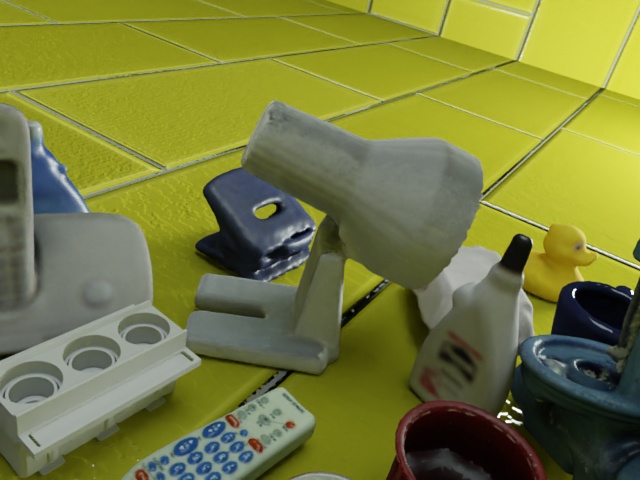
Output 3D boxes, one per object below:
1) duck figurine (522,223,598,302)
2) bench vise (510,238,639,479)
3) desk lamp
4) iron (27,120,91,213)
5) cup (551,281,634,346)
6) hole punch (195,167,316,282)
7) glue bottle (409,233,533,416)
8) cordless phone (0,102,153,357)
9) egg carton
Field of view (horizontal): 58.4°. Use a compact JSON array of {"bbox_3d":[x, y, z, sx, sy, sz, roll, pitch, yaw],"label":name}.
[{"bbox_3d":[0.278,0.019,0.687,0.104,0.086,0.078,25,31,18],"label":"duck figurine"},{"bbox_3d":[0.226,0.103,0.383,0.122,0.220,0.206,-3,33,-26],"label":"bench vise"},{"bbox_3d":[0.004,0.002,0.469,0.203,0.213,0.118,10,30,-7],"label":"desk lamp"},{"bbox_3d":[-0.344,-0.075,0.526,0.259,0.141,0.118,0,32,-23],"label":"iron"},{"bbox_3d":[0.258,0.095,0.538,0.091,0.095,0.118,30,33,26],"label":"cup"},{"bbox_3d":[-0.061,-0.020,0.603,0.100,0.091,0.109,29,33,25],"label":"hole punch"},{"bbox_3d":[0.126,0.069,0.446,0.037,0.173,0.078,-18,42,-43],"label":"glue bottle"},{"bbox_3d":[-0.201,-0.009,0.430,0.148,0.185,0.093,-7,36,-33],"label":"cordless phone"},{"bbox_3d":[0.145,0.058,0.579,0.107,0.069,0.150,7,30,-11],"label":"egg carton"}]
